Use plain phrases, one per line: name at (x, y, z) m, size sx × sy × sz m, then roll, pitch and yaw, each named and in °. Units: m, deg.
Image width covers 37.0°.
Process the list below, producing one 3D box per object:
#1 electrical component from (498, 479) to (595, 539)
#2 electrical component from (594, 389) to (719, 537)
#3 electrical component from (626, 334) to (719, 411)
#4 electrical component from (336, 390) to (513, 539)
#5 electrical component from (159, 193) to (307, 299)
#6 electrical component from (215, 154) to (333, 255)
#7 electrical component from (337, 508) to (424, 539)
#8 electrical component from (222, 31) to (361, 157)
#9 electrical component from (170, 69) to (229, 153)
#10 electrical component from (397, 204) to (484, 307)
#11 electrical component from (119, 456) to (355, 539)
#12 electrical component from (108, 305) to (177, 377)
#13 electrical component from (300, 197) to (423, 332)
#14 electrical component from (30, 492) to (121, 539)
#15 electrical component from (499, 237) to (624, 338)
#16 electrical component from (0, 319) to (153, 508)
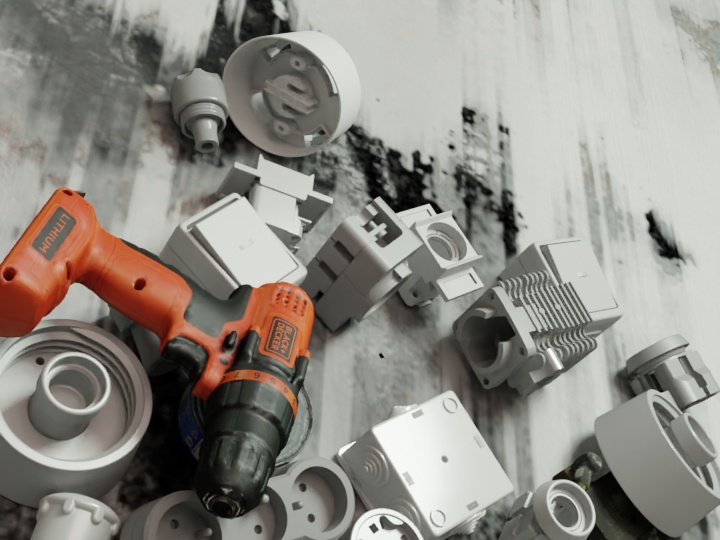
electrical component at (0.134, 0.179, 0.766) m, size 0.048 × 0.055 × 0.066 m, roll 39°, pitch 46°, yaw -2°
electrical component at (0.238, 0.142, 0.828) m, size 0.108 × 0.060 × 0.108 m, roll 41°, pitch 23°, yaw -22°
electrical component at (0.262, 0.091, 0.911) m, size 0.078 × 0.058 × 0.057 m, roll -12°, pitch 68°, yaw -38°
electrical component at (0.047, 0.140, 0.744) m, size 0.100 × 0.048 × 0.099 m, roll -19°, pitch 70°, yaw -41°
electrical component at (-0.085, 0.002, 0.753) m, size 0.096 × 0.061 × 0.062 m, roll 48°, pitch 46°, yaw 6°
electrical component at (-0.067, -0.044, 0.813) m, size 0.081 × 0.042 × 0.063 m, roll 19°, pitch 53°, yaw -19°
electrical component at (0.008, 0.187, 0.686) m, size 0.055 × 0.047 × 0.055 m, roll 17°, pitch 51°, yaw -22°
electrical component at (-0.052, -0.141, 0.856) m, size 0.099 × 0.099 × 0.064 m, roll 49°, pitch 40°, yaw 7°
electrical component at (-0.122, -0.120, 0.831) m, size 0.043 × 0.043 × 0.062 m, roll 4°, pitch 58°, yaw -30°
electrical component at (0.054, -0.007, 0.846) m, size 0.042 × 0.063 × 0.081 m, roll -18°, pitch 68°, yaw -39°
electrical component at (-0.078, 0.152, 0.640) m, size 0.138 × 0.074 × 0.052 m, roll -8°, pitch 76°, yaw -37°
electrical component at (-0.134, 0.036, 0.708) m, size 0.045 × 0.045 × 0.055 m, roll -23°, pitch 72°, yaw -41°
electrical component at (0.000, 0.000, 0.788) m, size 0.055 × 0.089 × 0.050 m, roll 47°, pitch 46°, yaw 6°
electrical component at (-0.164, 0.159, 0.601) m, size 0.048 × 0.048 × 0.062 m, roll 24°, pitch 55°, yaw -16°
electrical component at (0.173, 0.024, 0.900) m, size 0.062 × 0.061 × 0.096 m, roll -7°, pitch 62°, yaw -36°
electrical component at (-0.176, 0.080, 0.638) m, size 0.108 × 0.060 × 0.108 m, roll 17°, pitch 51°, yaw -22°
